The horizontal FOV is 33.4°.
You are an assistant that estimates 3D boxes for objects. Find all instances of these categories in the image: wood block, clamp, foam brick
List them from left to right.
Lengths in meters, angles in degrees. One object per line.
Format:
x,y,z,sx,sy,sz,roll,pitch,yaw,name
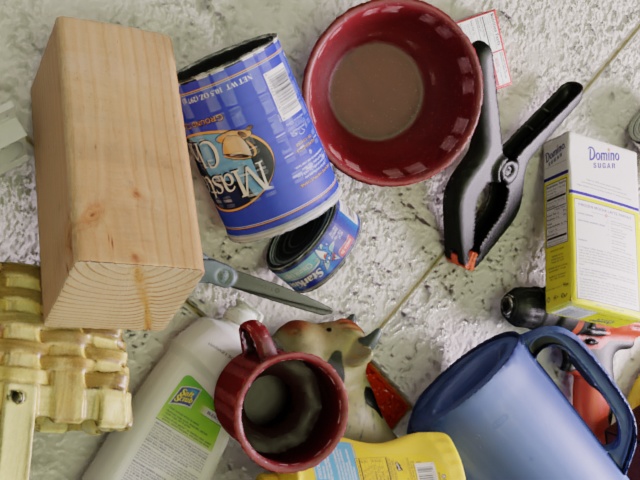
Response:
-0.150,-0.048,0.766,0.090,0.091,0.206,5,56,-28,wood block
0.173,-0.074,1.007,0.164,0.036,0.210,2,107,-40,clamp
0.329,0.201,1.062,0.078,0.053,0.051,-24,109,-33,foam brick

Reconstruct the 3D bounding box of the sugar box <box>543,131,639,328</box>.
0.265,-0.010,1.040,0.093,0.048,0.176,14,66,-26,sugar box

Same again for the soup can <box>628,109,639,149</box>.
0.376,-0.095,1.104,0.102,0.069,0.068,41,77,-25,soup can

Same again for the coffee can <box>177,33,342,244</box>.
-0.055,-0.082,0.863,0.102,0.103,0.140,-30,109,-21,coffee can

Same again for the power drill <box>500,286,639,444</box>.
0.249,0.139,1.072,0.184,0.057,0.188,6,93,-28,power drill

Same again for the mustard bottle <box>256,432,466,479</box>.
0.023,0.208,0.867,0.191,0.058,0.096,2,60,-19,mustard bottle

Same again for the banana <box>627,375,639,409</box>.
0.385,0.142,1.158,0.197,0.037,0.069,-48,133,-13,banana

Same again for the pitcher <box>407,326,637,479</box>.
0.211,0.205,0.974,0.243,0.149,0.144,49,56,-4,pitcher

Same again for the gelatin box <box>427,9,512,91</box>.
0.130,-0.167,0.991,0.089,0.030,0.073,-23,105,-23,gelatin box

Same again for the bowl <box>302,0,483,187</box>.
0.057,-0.129,0.931,0.162,0.055,0.162,-2,100,-13,bowl

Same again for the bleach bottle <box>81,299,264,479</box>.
-0.118,0.166,0.884,0.102,0.068,0.250,38,76,-26,bleach bottle

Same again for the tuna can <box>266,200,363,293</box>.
-0.006,0.001,0.908,0.033,0.086,0.086,40,78,-24,tuna can

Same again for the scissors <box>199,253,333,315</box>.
-0.096,0.041,0.877,0.201,0.016,0.096,35,89,-9,scissors

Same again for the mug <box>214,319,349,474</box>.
-0.039,0.118,0.840,0.093,0.082,0.117,-23,100,-19,mug
